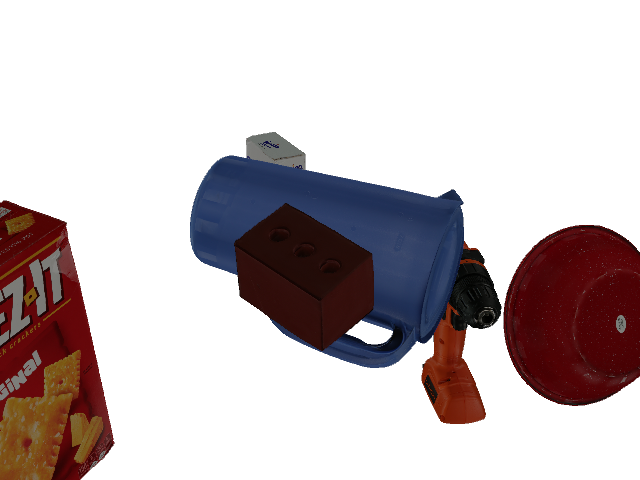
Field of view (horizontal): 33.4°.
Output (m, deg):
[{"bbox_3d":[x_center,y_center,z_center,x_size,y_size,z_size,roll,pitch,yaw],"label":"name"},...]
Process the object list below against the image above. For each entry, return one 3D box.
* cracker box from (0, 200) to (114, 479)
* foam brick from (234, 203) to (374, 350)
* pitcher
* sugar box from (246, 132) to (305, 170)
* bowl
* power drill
[{"bbox_3d":[-0.232,0.106,0.744,0.072,0.214,0.164,16,38,27],"label":"cracker box"},{"bbox_3d":[-0.010,0.023,0.695,0.078,0.051,0.052,31,52,29],"label":"foam brick"},{"bbox_3d":[0.003,0.009,0.985,0.243,0.145,0.149,15,20,17],"label":"pitcher"},{"bbox_3d":[-0.052,-0.030,1.254,0.048,0.176,0.093,-13,26,-21],"label":"sugar box"},{"bbox_3d":[0.241,0.068,0.920,0.161,0.162,0.055,0,4,-21],"label":"bowl"},{"bbox_3d":[0.151,0.100,1.148,0.057,0.188,0.184,-2,25,-6],"label":"power drill"}]
